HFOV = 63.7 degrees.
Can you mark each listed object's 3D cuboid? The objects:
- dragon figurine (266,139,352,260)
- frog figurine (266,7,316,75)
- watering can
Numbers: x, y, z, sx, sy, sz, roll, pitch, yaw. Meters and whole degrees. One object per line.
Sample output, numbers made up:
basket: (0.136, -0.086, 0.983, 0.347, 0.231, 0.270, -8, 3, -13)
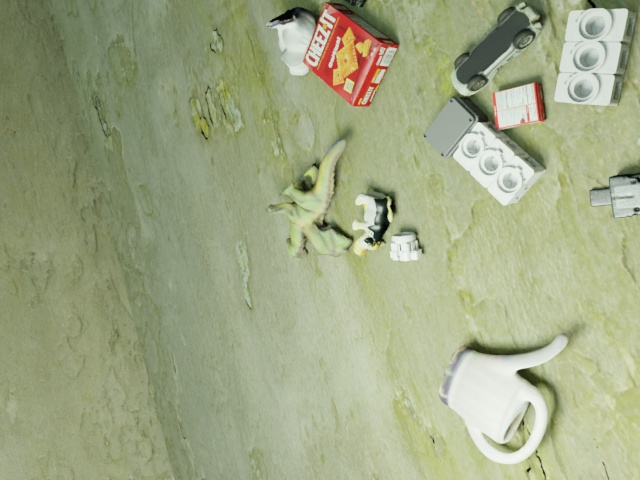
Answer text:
dragon figurine: (0.004, -0.070, 1.383, 0.243, 0.124, 0.403, 53, 135, 0)
frog figurine: (-0.053, -0.517, 1.345, 0.137, 0.125, 0.156, 0, 135, 38)
watering can: (0.366, 0.293, 1.056, 0.227, 0.105, 0.342, 29, 119, 39)
